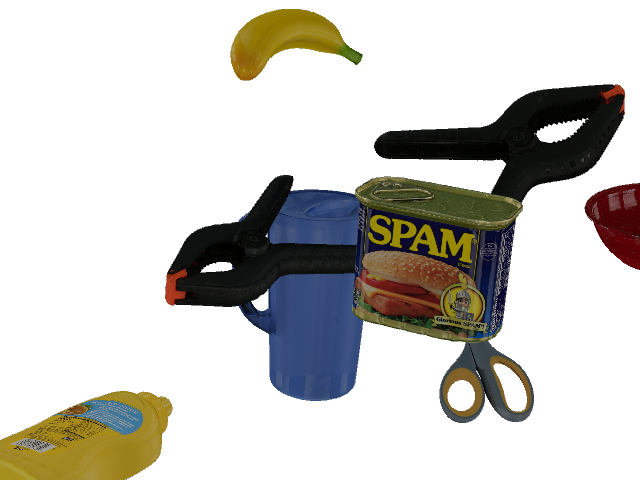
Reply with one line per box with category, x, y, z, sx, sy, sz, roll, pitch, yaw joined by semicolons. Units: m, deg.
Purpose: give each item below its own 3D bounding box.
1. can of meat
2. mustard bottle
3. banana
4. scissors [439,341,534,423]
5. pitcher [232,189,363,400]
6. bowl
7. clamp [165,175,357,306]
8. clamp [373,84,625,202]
can of meat;0.071;0.012;0.677;0.102;0.084;0.057;12;22;23
mustard bottle;-0.184;0.165;0.854;0.096;0.058;0.191;5;15;30
banana;-0.031;-0.184;0.983;0.070;0.037;0.197;38;32;20
scissors;0.136;0.101;1.048;0.096;0.202;0.016;-21;-38;-11
pitcher;-0.015;0.066;1.291;0.149;0.243;0.144;12;19;26
bowl;0.355;-0.009;1.104;0.162;0.055;0.162;-3;23;1
clamp;-0.057;0.002;0.877;0.171;0.039;0.120;-15;43;-28
clamp;0.167;-0.067;0.892;0.210;0.165;0.036;-22;-39;-2
